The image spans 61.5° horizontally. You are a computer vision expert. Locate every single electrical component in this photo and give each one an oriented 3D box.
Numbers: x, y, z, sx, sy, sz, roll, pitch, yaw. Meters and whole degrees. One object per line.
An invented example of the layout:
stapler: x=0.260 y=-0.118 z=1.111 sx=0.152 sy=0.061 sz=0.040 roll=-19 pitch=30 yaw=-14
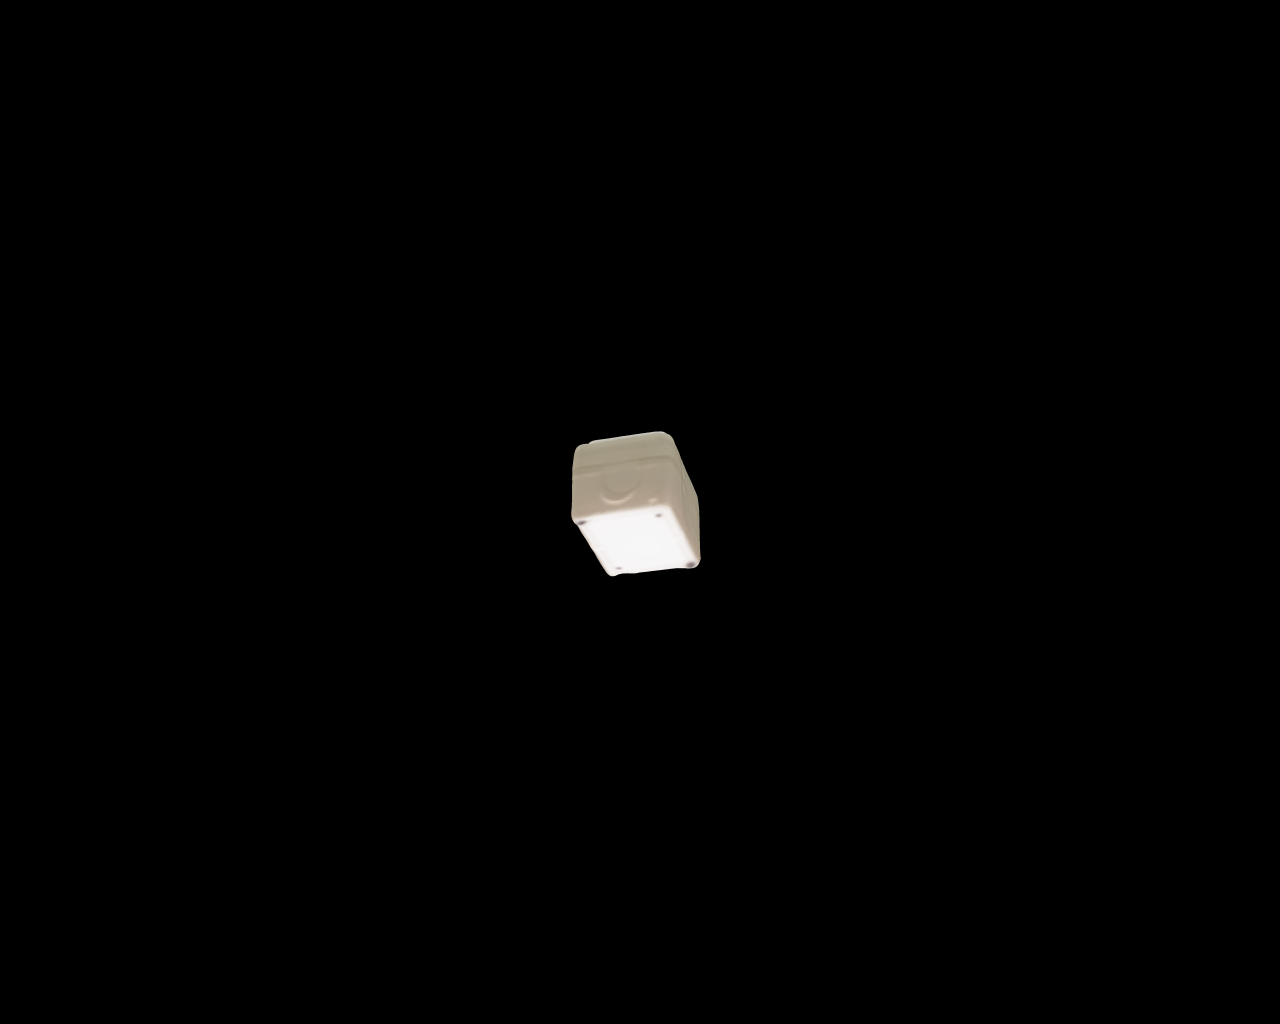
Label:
electrical component: x=0.001 y=-0.003 z=0.650 sx=0.062 sy=0.061 sz=0.096 roll=-8 pitch=-31 yaw=13
